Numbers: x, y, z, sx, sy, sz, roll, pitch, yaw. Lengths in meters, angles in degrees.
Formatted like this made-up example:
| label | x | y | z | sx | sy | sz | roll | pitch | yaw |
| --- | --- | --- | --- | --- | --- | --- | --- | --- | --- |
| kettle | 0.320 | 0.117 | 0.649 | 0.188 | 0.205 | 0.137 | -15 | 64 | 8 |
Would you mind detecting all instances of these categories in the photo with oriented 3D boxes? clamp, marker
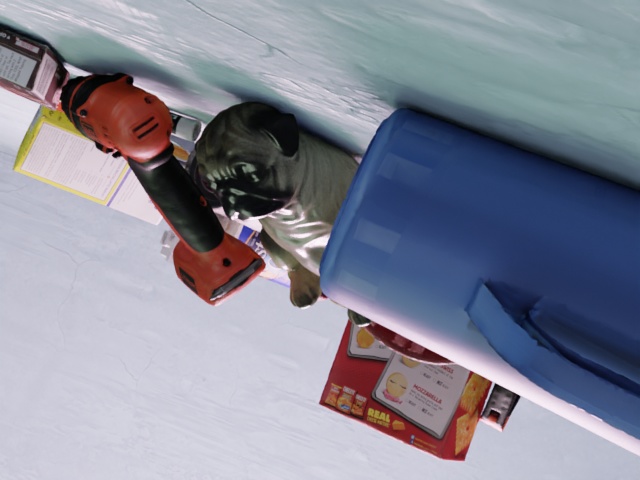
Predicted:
| label | x | y | z | sx | sy | sz | roll | pitch | yaw |
| --- | --- | --- | --- | --- | --- | --- | --- | --- | --- |
| clamp | 0.217 | 0.116 | 1.119 | 0.039 | 0.171 | 0.120 | 22 | 168 | 24 |
| marker | -0.159 | -0.111 | 0.920 | 0.121 | 0.020 | 0.020 | 20 | 176 | 14 |

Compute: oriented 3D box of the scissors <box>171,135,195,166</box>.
| label | x | y | z | sx | sy | sz | roll | pitch | yaw |
| --- | --- | --- | --- | --- | --- | --- | --- | --- | --- |
| scissors | -0.196 | -0.104 | 1.095 | 0.202 | 0.016 | 0.096 | 18 | 155 | 33 |

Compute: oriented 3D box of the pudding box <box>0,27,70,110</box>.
| label | x | y | z | sx | sy | sz | roll | pitch | yaw |
| --- | --- | --- | --- | --- | --- | --- | --- | --- | --- |
| pudding box | -0.250 | -0.141 | 0.833 | 0.090 | 0.039 | 0.113 | 22 | 176 | -4 |

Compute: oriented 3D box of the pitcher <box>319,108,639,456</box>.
| label | x | y | z | sx | sy | sz | roll | pitch | yaw |
| --- | --- | --- | --- | --- | --- | --- | --- | --- | --- |
| pitcher | 0.125 | 0.029 | 0.537 | 0.243 | 0.145 | 0.149 | 23 | 161 | 5 |

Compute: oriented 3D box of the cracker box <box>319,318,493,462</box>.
| label | x | y | z | sx | sy | sz | roll | pitch | yaw |
| --- | --- | --- | --- | --- | --- | --- | --- | --- | --- |
| cracker box | 0.112 | 0.112 | 1.164 | 0.164 | 0.214 | 0.072 | 19 | 178 | 34 |

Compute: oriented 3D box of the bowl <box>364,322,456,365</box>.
| label | x | y | z | sx | sy | sz | roll | pitch | yaw |
| --- | --- | --- | --- | --- | --- | --- | --- | --- | --- |
| bowl | 0.102 | 0.037 | 0.998 | 0.162 | 0.162 | 0.055 | 16 | -140 | 20 |

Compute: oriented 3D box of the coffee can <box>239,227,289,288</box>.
| label | x | y | z | sx | sy | sz | roll | pitch | yaw |
| --- | --- | --- | --- | --- | --- | --- | --- | --- | --- |
| coffee can | -0.066 | -0.005 | 1.308 | 0.140 | 0.103 | 0.103 | 22 | 176 | -25 |

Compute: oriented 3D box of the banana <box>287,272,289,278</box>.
| label | x | y | z | sx | sy | sz | roll | pitch | yaw |
| --- | --- | --- | --- | --- | --- | --- | --- | --- | --- |
| banana | -0.047 | -0.024 | 1.128 | 0.197 | 0.070 | 0.037 | 55 | -163 | -38 |

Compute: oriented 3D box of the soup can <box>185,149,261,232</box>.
| label | x | y | z | sx | sy | sz | roll | pitch | yaw |
| --- | --- | --- | --- | --- | --- | --- | --- | --- | --- |
| soup can | -0.064 | -0.048 | 0.941 | 0.069 | 0.068 | 0.102 | 19 | 176 | 31 |

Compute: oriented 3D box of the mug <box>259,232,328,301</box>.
| label | x | y | z | sx | sy | sz | roll | pitch | yaw |
| --- | --- | --- | --- | --- | --- | --- | --- | --- | --- |
| mug | -0.007 | 0.001 | 1.028 | 0.093 | 0.117 | 0.081 | -9 | 157 | 26 |

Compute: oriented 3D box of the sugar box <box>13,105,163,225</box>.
| label | x | y | z | sx | sy | sz | roll | pitch | yaw |
| --- | --- | --- | --- | --- | --- | --- | --- | --- | --- |
| sugar box | -0.241 | -0.087 | 1.192 | 0.176 | 0.048 | 0.093 | 21 | 133 | -23 |

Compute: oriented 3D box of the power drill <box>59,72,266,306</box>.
| label | x | y | z | sx | sy | sz | roll | pitch | yaw |
| --- | --- | --- | --- | --- | --- | --- | --- | --- | --- |
| power drill | -0.129 | -0.045 | 0.834 | 0.187 | 0.057 | 0.185 | 57 | 167 | -26 |

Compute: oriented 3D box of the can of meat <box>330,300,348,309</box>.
| label | x | y | z | sx | sy | sz | roll | pitch | yaw |
| --- | --- | --- | --- | --- | --- | --- | --- | --- | --- |
| can of meat | 0.028 | 0.015 | 1.114 | 0.058 | 0.102 | 0.083 | 20 | 175 | 28 |
